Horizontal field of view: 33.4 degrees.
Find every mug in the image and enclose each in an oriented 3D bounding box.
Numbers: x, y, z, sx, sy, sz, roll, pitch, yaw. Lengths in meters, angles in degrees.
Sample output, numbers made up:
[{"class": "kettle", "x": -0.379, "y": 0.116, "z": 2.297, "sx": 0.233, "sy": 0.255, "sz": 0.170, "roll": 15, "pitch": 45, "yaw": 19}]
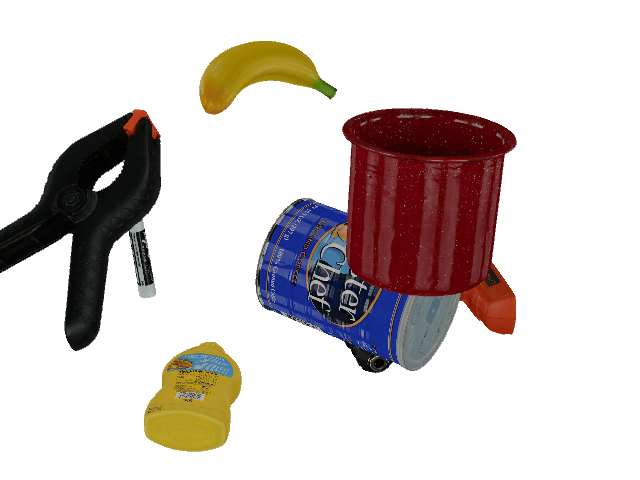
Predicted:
[{"class": "mug", "x": 0.060, "y": -0.025, "z": 0.596, "sx": 0.093, "sy": 0.081, "sz": 0.117, "roll": 9, "pitch": 24, "yaw": 15}]

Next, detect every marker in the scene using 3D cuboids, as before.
[{"class": "marker", "x": -0.198, "y": 0.005, "z": 1.168, "sx": 0.020, "sy": 0.121, "sz": 0.020, "roll": -6, "pitch": 22, "yaw": 2}]

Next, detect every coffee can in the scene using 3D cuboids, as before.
[{"class": "coffee can", "x": 0.033, "y": 0.034, "z": 0.879, "sx": 0.140, "sy": 0.103, "sz": 0.102, "roll": 21, "pitch": 9, "yaw": 26}]

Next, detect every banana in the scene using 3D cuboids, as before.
[{"class": "banana", "x": -0.057, "y": -0.153, "z": 0.979, "sx": 0.070, "sy": 0.037, "sz": 0.197, "roll": 41, "pitch": 32, "yaw": 20}]

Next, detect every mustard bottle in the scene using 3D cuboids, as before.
[{"class": "mustard bottle", "x": -0.146, "y": 0.176, "z": 1.284, "sx": 0.096, "sy": 0.058, "sz": 0.191, "roll": 3, "pitch": 25, "yaw": 4}]

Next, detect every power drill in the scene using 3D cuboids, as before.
[{"class": "power drill", "x": 0.108, "y": 0.074, "z": 1.138, "sx": 0.187, "sy": 0.057, "sz": 0.184, "roll": -5, "pitch": 29, "yaw": -9}]

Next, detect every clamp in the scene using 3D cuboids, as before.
[{"class": "clamp", "x": -0.168, "y": -0.016, "z": 0.705, "sx": 0.120, "sy": 0.171, "sz": 0.039, "roll": 15, "pitch": -29, "yaw": 15}]
